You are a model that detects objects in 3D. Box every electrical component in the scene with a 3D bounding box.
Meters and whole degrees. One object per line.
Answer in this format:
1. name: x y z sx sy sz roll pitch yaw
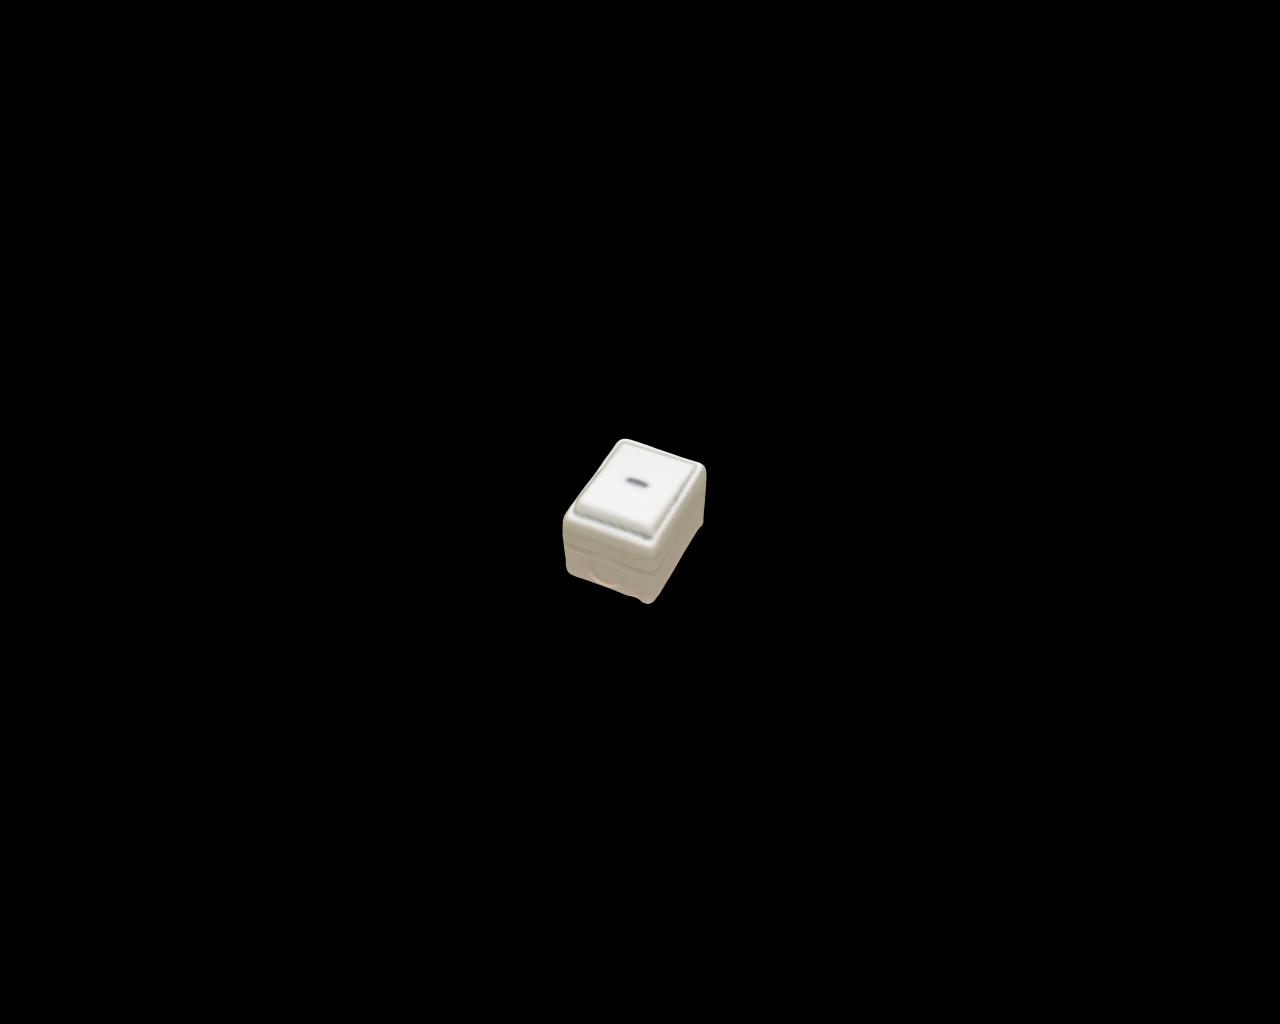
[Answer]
1. electrical component: 0.001 -0.003 0.650 0.062 0.061 0.096 20 50 17
